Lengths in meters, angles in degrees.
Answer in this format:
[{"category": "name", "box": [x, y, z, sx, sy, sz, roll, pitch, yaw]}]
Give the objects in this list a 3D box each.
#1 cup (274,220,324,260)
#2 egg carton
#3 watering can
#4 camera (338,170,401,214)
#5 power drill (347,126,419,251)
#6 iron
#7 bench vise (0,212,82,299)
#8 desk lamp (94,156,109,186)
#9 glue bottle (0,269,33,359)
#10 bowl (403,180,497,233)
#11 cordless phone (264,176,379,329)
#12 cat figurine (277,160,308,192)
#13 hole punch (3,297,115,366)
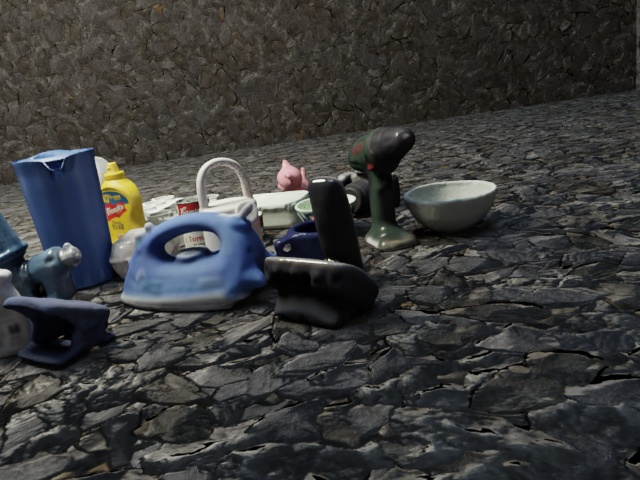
[{"category": "cup", "box": [-0.008, 0.026, 0.838, 0.118, 0.095, 0.091, -17, 18, -29]}, {"category": "egg carton", "box": [-0.324, 0.020, 1.075, 0.107, 0.069, 0.150, -8, 16, 1]}, {"category": "watering can", "box": [-0.149, -0.043, 0.974, 0.172, 0.194, 0.101, 5, 21, 40]}, {"category": "camera", "box": [0.087, -0.113, 1.268, 0.142, 0.101, 0.137, 3, 20, 36]}, {"category": "power drill", "box": [0.114, -0.093, 0.987, 0.076, 0.208, 0.229, -13, 16, -15]}, {"category": "iron", "box": [-0.198, 0.023, 0.862, 0.258, 0.141, 0.119, -5, 16, 12]}, {"category": "bench vise", "box": [-0.490, 0.011, 0.912, 0.208, 0.220, 0.121, -12, 16, -13]}, {"category": "desk lamp", "box": [-0.529, -0.064, 1.212, 0.117, 0.214, 0.204, 1, 18, 30]}, {"category": "glue bottle", "box": [-0.434, 0.072, 0.757, 0.078, 0.173, 0.037, -12, 16, -12]}, {"category": "bowl", "box": [0.237, -0.056, 1.038, 0.167, 0.075, 0.167, -8, 16, 2]}, {"category": "cordless phone", "box": [-0.007, 0.008, 0.736, 0.147, 0.185, 0.094, 2, 19, 33]}, {"category": "cat figurine", "box": [-0.064, -0.146, 1.434, 0.067, 0.118, 0.128, 0, 18, 27]}, {"category": "hole punch", "box": [-0.341, 0.102, 0.751, 0.108, 0.091, 0.101, 1, 18, 31]}]
